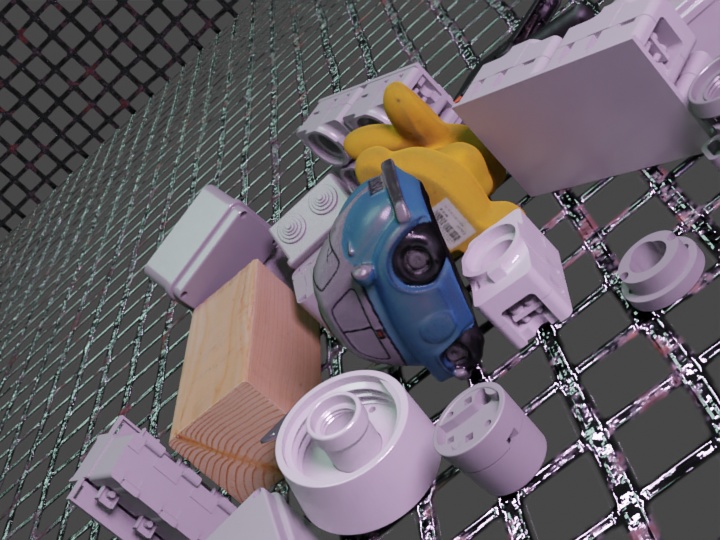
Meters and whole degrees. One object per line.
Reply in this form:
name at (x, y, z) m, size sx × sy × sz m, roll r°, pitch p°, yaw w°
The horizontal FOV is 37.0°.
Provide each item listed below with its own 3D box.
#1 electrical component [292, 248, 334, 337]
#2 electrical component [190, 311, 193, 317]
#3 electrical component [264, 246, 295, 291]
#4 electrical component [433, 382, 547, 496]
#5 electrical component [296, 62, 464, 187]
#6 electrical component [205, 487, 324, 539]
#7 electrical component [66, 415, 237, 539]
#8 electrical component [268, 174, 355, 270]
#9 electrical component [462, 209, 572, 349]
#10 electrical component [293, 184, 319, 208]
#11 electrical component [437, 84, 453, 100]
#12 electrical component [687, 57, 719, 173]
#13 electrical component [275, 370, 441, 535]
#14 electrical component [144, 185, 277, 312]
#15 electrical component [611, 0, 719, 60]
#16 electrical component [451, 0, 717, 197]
electrical component at (0.000, 0.000, 0.969) m, size 0.113 × 0.057 × 0.078 m, roll -42°, pitch 22°, yaw 9°
electrical component at (-0.135, 0.042, 1.118) m, size 0.043 × 0.081 × 0.043 m, roll -10°, pitch 70°, yaw 29°
electrical component at (-0.089, -0.001, 1.127) m, size 0.061 × 0.061 × 0.096 m, roll -52°, pitch 21°, yaw -10°
electrical component at (0.080, 0.104, 0.655) m, size 0.055 × 0.047 × 0.055 m, roll -38°, pitch 23°, yaw 19°
electrical component at (0.025, -0.133, 1.092) m, size 0.060 × 0.105 × 0.186 m, roll -55°, pitch 24°, yaw -22°
electrical component at (-0.063, 0.208, 0.717) m, size 0.078 × 0.057 × 0.113 m, roll -45°, pitch 22°, yaw 2°
electrical component at (-0.158, 0.181, 0.849) m, size 0.063 × 0.121 × 0.078 m, roll -18°, pitch 35°, yaw 46°
electrical component at (-0.029, -0.039, 1.036) m, size 0.100 × 0.100 × 0.048 m, roll -42°, pitch 64°, yaw 9°
electrical component at (0.110, 0.002, 0.769) m, size 0.050 × 0.056 × 0.089 m, roll -37°, pitch 23°, yaw 22°
electrical component at (-0.037, -0.052, 1.136) m, size 0.080 × 0.051 × 0.080 m, roll -38°, pitch 23°, yaw 19°
electrical component at (0.073, -0.189, 1.161) m, size 0.035 × 0.061 × 0.035 m, roll -38°, pitch 23°, yaw 19°
electrical component at (0.253, -0.108, 0.704) m, size 0.078 × 0.057 × 0.058 m, roll -39°, pitch 23°, yaw 17°
electrical component at (-0.006, 0.116, 0.728) m, size 0.108 × 0.060 × 0.108 m, roll -19°, pitch 37°, yaw 15°
electrical component at (-0.143, -0.015, 1.047) m, size 0.057 × 0.078 × 0.113 m, roll 33°, pitch 85°, yaw 37°
electrical component at (0.244, -0.193, 0.870) m, size 0.109 × 0.056 × 0.108 m, roll -41°, pitch 22°, yaw 12°
electrical component at (0.175, -0.129, 0.815) m, size 0.186 × 0.105 × 0.060 m, roll -12°, pitch 39°, yaw 54°
